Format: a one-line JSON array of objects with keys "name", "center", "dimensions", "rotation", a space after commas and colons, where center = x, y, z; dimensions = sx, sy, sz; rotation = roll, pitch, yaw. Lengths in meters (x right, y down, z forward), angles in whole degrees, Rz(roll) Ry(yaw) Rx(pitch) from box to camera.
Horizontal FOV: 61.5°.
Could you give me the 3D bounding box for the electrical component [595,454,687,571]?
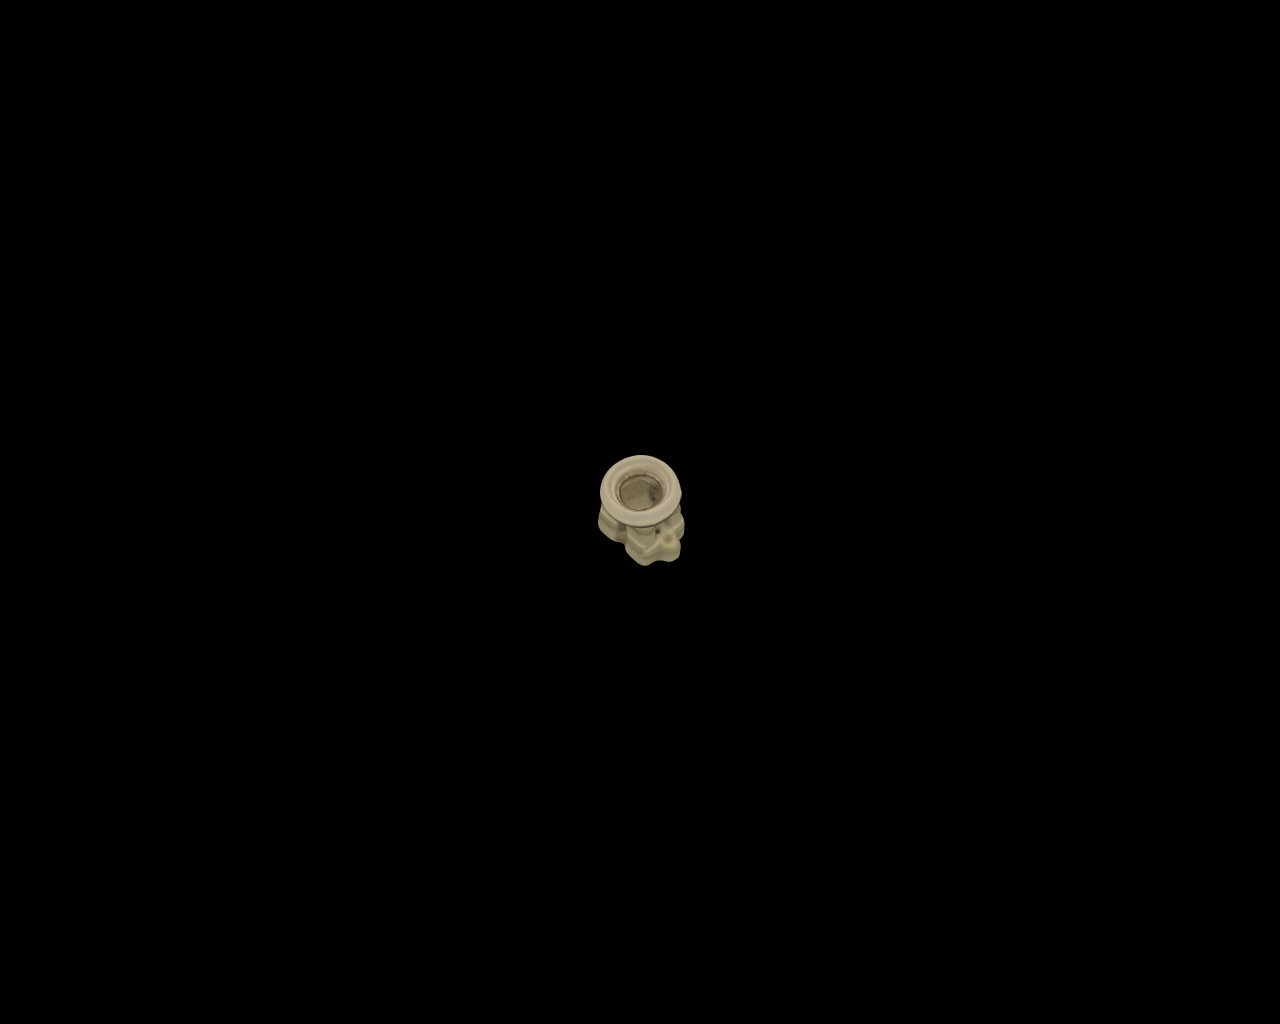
[{"name": "electrical component", "center": [0.001, -0.003, 0.650], "dimensions": [0.066, 0.048, 0.055], "rotation": [39, -24, 22]}]
